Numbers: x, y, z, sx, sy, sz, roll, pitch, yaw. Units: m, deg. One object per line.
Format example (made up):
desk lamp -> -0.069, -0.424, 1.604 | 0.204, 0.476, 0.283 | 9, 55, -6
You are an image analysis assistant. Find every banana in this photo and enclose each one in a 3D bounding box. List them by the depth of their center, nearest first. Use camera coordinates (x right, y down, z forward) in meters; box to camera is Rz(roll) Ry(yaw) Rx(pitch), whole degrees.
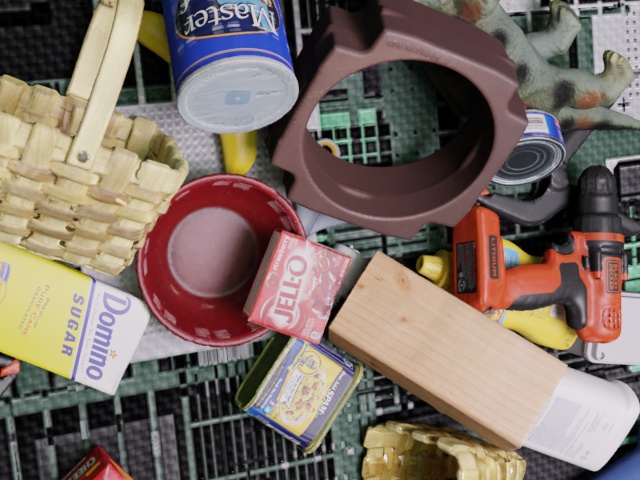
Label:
banana -> -0.108, -0.137, 0.988 | 0.069, 0.037, 0.198 | -33, 106, -16

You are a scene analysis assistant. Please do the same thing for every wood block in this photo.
wood block -> 0.118, 0.109, 1.021 | 0.206, 0.091, 0.090 | 31, 79, 8

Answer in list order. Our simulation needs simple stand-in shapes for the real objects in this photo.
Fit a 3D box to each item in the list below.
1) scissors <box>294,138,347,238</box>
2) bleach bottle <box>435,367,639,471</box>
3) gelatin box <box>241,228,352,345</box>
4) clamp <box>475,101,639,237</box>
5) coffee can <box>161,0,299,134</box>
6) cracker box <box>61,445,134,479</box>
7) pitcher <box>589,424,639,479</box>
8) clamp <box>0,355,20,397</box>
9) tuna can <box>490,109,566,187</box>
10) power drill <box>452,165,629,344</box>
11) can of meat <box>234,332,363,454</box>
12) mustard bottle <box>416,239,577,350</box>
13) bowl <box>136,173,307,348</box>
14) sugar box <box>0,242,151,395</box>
scissors -> -0.007, 0.001, 1.051 | 0.096, 0.016, 0.202 | 17, 90, -17
bleach bottle -> 0.202, 0.157, 1.114 | 0.250, 0.068, 0.103 | 23, 108, -17
gelatin box -> -0.021, 0.043, 0.976 | 0.073, 0.030, 0.089 | 21, 91, -19
clamp -> 0.247, -0.078, 1.129 | 0.209, 0.036, 0.164 | -5, 91, -19
coffee can -> -0.081, -0.177, 0.913 | 0.102, 0.103, 0.140 | -1, 62, -21
cracker box -> -0.189, 0.324, 0.989 | 0.164, 0.072, 0.213 | -44, 109, -11
pitcher -> 0.325, 0.323, 1.149 | 0.242, 0.149, 0.145 | -27, 116, -13
clamp -> -0.346, 0.146, 0.928 | 0.171, 0.039, 0.120 | -8, 99, -20
tuna can -> 0.193, -0.088, 1.034 | 0.086, 0.086, 0.034 | 4, 58, -21
power drill -> 0.224, 0.009, 1.064 | 0.187, 0.057, 0.184 | 4, 81, -23
can of meat -> -0.022, 0.142, 1.041 | 0.084, 0.057, 0.102 | 35, 82, -18
mustard bottle -> 0.186, 0.048, 1.108 | 0.191, 0.058, 0.096 | 16, 89, -22
bowl -> -0.094, 0.016, 0.996 | 0.162, 0.055, 0.162 | -3, 99, -16
sugar box -> -0.247, 0.064, 0.953 | 0.176, 0.048, 0.093 | 25, 86, -20
